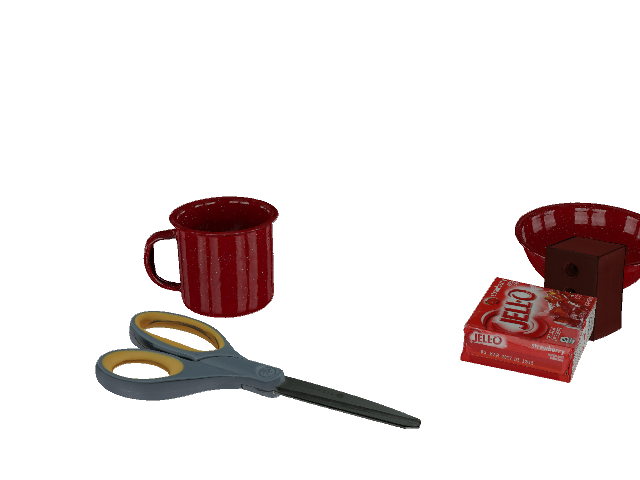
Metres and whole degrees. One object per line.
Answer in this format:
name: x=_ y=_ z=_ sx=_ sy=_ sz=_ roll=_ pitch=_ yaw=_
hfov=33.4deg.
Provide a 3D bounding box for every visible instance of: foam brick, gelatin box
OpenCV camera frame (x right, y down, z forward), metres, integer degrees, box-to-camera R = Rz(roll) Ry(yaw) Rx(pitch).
foam brick: x=0.228 y=0.041 z=0.924 sx=0.053 sy=0.078 sz=0.051 roll=12 pitch=20 yaw=40
gelatin box: x=0.142 y=0.058 z=0.722 sx=0.073 sy=0.030 sz=0.089 roll=11 pitch=23 yaw=21

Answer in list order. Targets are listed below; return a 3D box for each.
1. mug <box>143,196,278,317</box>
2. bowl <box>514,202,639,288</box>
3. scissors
mug: x=-0.094 y=0.016 z=0.922 sx=0.117 sy=0.081 sz=0.093 roll=-4 pitch=22 yaw=-8
bowl: x=0.292 y=0.015 z=1.164 sx=0.162 sy=0.055 sz=0.162 roll=-1 pitch=27 yaw=0
scissors: x=-0.050 y=0.088 z=0.632 sx=0.202 sy=0.016 sz=0.096 roll=21 pitch=30 yaw=33
